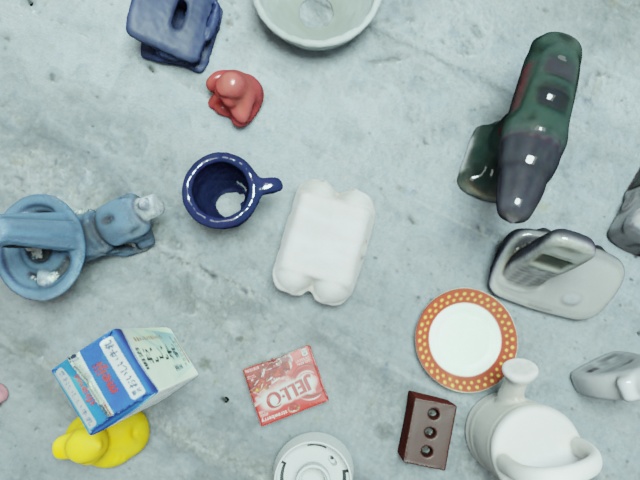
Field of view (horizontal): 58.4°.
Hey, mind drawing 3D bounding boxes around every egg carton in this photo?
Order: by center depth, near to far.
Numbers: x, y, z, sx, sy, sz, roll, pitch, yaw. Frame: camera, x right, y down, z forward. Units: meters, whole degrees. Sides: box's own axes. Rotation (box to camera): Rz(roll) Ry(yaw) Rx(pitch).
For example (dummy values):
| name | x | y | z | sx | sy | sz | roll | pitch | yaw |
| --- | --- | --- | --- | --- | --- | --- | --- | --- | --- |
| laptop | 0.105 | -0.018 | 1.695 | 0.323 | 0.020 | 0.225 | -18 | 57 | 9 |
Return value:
| name | x | y | z | sx | sy | sz | roll | pitch | yaw |
| --- | --- | --- | --- | --- | --- | --- | --- | --- | --- |
| egg carton | 0.007 | 0.003 | 0.716 | 0.107 | 0.069 | 0.150 | 15 | 83 | 1 |

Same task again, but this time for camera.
| name | x | y | z | sx | sy | sz | roll | pitch | yaw |
| --- | --- | --- | --- | --- | --- | --- | --- | --- | --- |
| camera | 0.463 | -0.036 | 0.713 | 0.137 | 0.101 | 0.143 | 31 | 83 | 3 |

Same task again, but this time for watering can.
| name | x | y | z | sx | sy | sz | roll | pitch | yaw |
| --- | --- | --- | --- | --- | --- | --- | --- | --- | --- |
| watering can | 0.229 | 0.222 | 0.628 | 0.101 | 0.194 | 0.173 | -31 | 84 | -4 |

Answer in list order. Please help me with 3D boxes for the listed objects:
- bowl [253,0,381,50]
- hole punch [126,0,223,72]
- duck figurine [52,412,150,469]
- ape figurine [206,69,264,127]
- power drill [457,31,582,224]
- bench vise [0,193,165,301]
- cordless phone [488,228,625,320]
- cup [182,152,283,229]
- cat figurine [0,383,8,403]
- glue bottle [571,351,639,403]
| name | x | y | z | sx | sy | sz | roll | pitch | yaw |
| --- | --- | --- | --- | --- | --- | --- | --- | --- | --- |
| bowl | -0.003 | -0.318 | 0.755 | 0.167 | 0.074 | 0.167 | 0 | 82 | -1 |
| hole punch | -0.184 | -0.288 | 0.740 | 0.101 | 0.091 | 0.109 | 14 | 82 | 1 |
| duck figurine | -0.259 | 0.235 | 0.673 | 0.104 | 0.086 | 0.077 | -9 | 83 | -2 |
| ape figurine | -0.110 | -0.187 | 0.727 | 0.076 | 0.092 | 0.078 | -18 | 83 | -3 |
| power drill | 0.228 | -0.111 | 0.665 | 0.075 | 0.208 | 0.230 | 19 | 83 | 2 |
| bench vise | -0.291 | -0.017 | 0.638 | 0.207 | 0.219 | 0.121 | -39 | 84 | -5 |
| cordless phone | 0.288 | 0.034 | 0.658 | 0.147 | 0.185 | 0.094 | 15 | 82 | 1 |
| cup | -0.103 | -0.055 | 0.709 | 0.118 | 0.095 | 0.092 | -8 | 83 | -2 |
| cat figurine | -0.452 | 0.195 | 0.659 | 0.128 | 0.117 | 0.067 | 8 | 82 | 0 |
| glue bottle | 0.356 | 0.159 | 0.649 | 0.078 | 0.173 | 0.037 | -23 | 83 | -3 |
